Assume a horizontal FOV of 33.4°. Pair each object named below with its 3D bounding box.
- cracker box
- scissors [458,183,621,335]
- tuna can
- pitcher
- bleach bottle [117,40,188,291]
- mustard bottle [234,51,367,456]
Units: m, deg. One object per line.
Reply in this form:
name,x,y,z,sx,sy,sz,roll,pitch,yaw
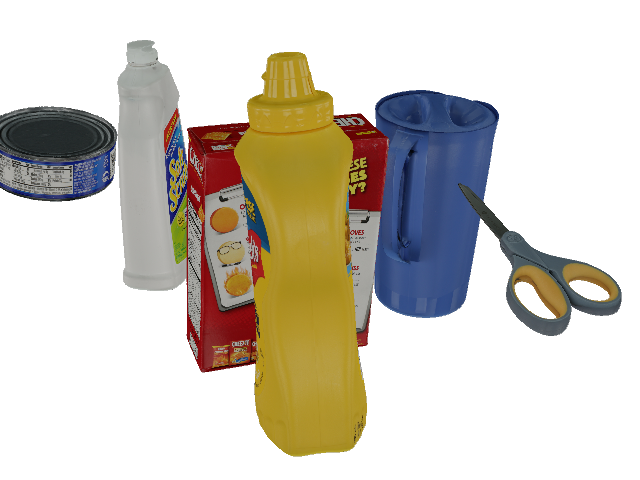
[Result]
cracker box,-0.034,0.001,0.946,0.164,0.214,0.072,-7,30,-20
scissors,0.176,0.007,0.860,0.096,0.016,0.202,-1,35,-5
tuna can,-0.183,-0.060,0.733,0.086,0.034,0.086,6,29,-4
pitcher,0.116,-0.035,1.193,0.149,0.243,0.145,-6,28,-16
bleach bottle,-0.176,-0.080,1.113,0.068,0.251,0.102,4,26,15
mustard bottle,-0.010,0.003,0.531,0.058,0.192,0.096,-4,20,-4
